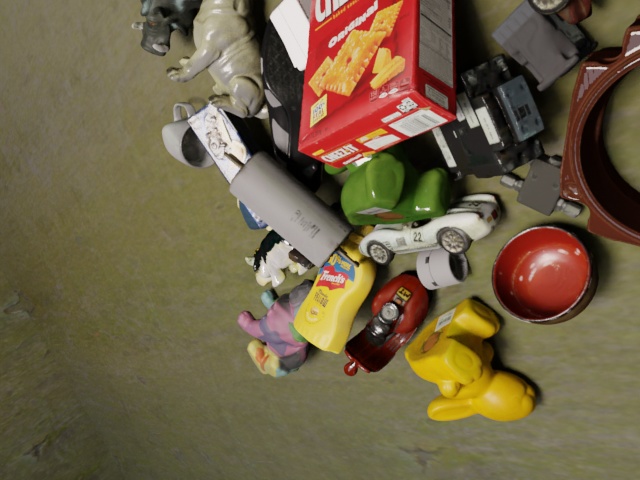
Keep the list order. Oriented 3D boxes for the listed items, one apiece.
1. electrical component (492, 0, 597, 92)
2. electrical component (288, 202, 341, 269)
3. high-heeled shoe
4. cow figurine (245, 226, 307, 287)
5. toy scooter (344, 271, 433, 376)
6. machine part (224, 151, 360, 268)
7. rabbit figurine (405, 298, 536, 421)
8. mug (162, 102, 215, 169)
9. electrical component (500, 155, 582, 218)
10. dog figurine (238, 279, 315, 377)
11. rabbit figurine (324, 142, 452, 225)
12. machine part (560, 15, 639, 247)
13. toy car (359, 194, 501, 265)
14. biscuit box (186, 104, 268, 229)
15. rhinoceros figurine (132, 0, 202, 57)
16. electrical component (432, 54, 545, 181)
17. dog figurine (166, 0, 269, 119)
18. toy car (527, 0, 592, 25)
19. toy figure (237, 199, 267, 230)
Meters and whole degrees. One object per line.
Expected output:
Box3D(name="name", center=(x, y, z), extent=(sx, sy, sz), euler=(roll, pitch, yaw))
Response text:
Box3D(name="electrical component", center=(0.203, -0.207, 0.515), extent=(0.119, 0.075, 0.048), euler=(48, 137, 3))
Box3D(name="electrical component", center=(-0.002, -0.002, 0.821), extent=(0.045, 0.102, 0.078), euler=(39, 147, 14))
Box3D(name="high-heeled shoe", center=(-0.043, -0.183, 0.785), extent=(0.145, 0.086, 0.248), euler=(174, 84, -75))
Box3D(name="cow figurine", center=(-0.076, 0.024, 0.915), extent=(0.098, 0.068, 0.167), euler=(53, 139, -8))
Box3D(name="toy scooter", center=(0.091, 0.133, 0.787), extent=(0.075, 0.135, 0.183), euler=(39, 134, 20))
Box3D(name="machine part", center=(-0.039, -0.042, 0.743), extent=(0.243, 0.079, 0.079), euler=(42, 137, 3))
Box3D(name="rabbit figurine", center=(0.207, 0.192, 0.735), extent=(0.173, 0.122, 0.162), euler=(35, 130, -5))
Box3D(name="mug", center=(-0.235, -0.184, 0.935), extent=(0.107, 0.081, 0.109), euler=(21, 134, 45))
Box3D(name="electrical component", center=(0.251, -0.063, 0.598), extent=(0.094, 0.021, 0.063), euler=(33, 133, 24))
Box3D(name="dog figurine", center=(-0.030, 0.158, 0.941), extent=(0.219, 0.108, 0.191), euler=(-5, 110, 42))
Box3D(name="rabbit figurine", center=(0.082, -0.107, 0.670), extent=(0.159, 0.121, 0.170), euler=(160, 114, -65))
Box3D(name="machine part", center=(0.327, -0.087, 0.467), extent=(0.201, 0.087, 0.201), euler=(19, 125, 35))
Box3D(name="toy car", center=(0.136, -0.014, 0.699), extent=(0.202, 0.073, 0.056), euler=(-11, 110, 46))
Box3D(name="biscuit box", center=(-0.117, -0.117, 0.827), extent=(0.059, 0.063, 0.202), euler=(-32, 99, 15))
Box3D(name="rhinoceros figurine", center=(-0.207, -0.353, 0.780), extent=(0.073, 0.112, 0.190), euler=(46, 129, 8))
Box3D(name="electrical component", center=(0.173, -0.125, 0.569), extent=(0.114, 0.058, 0.134), euler=(62, 167, -11))
Box3D(name="dog figurine", center=(-0.103, -0.284, 0.750), extent=(0.172, 0.121, 0.190), euler=(25, 118, -24))
Box3D(name="toy car", center=(0.188, -0.284, 0.469), extent=(0.053, 0.089, 0.202), euler=(-30, 92, 52))
Box3D(name="toy figure", center=(-0.116, -0.094, 0.895), extent=(0.058, 0.064, 0.154), euler=(-125, 23, -72))
